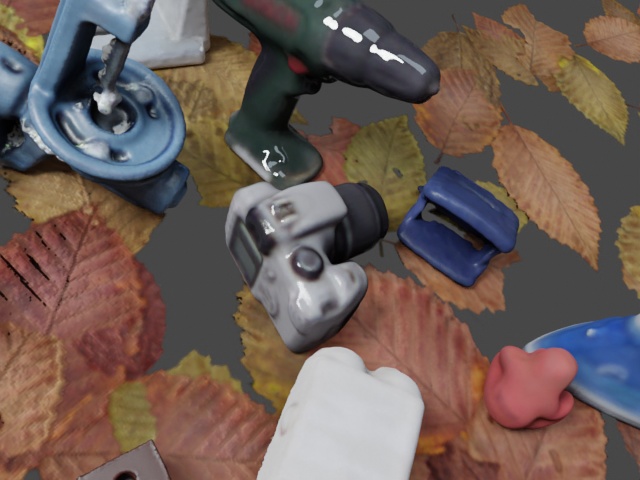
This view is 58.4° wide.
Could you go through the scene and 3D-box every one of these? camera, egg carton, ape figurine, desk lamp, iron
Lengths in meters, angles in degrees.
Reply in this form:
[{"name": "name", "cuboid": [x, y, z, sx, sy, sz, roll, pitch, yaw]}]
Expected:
[{"name": "camera", "cuboid": [0.005, 0.002, 0.507, 0.137, 0.100, 0.143, -21, 68, -29]}, {"name": "egg carton", "cuboid": [0.017, 0.157, 0.432, 0.107, 0.069, 0.150, 24, 54, -4]}, {"name": "ape figurine", "cuboid": [0.190, 0.124, 0.501, 0.076, 0.092, 0.077, -20, 67, -29]}, {"name": "desk lamp", "cuboid": [-0.136, -0.284, 0.569, 0.204, 0.213, 0.118, -18, 66, -28]}, {"name": "iron", "cuboid": [0.341, 0.107, 0.535, 0.258, 0.141, 0.118, 13, 55, -11]}]

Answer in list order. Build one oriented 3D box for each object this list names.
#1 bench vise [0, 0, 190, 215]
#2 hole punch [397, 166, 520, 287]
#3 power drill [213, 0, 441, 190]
[{"name": "bench vise", "cuboid": [-0.197, -0.116, 0.436, 0.208, 0.219, 0.121, 9, 56, -14]}, {"name": "hole punch", "cuboid": [0.147, -0.028, 0.583, 0.108, 0.091, 0.101, 36, 54, 5]}, {"name": "power drill", "cuboid": [-0.017, -0.144, 0.526, 0.229, 0.208, 0.076, 43, 55, 10]}]
